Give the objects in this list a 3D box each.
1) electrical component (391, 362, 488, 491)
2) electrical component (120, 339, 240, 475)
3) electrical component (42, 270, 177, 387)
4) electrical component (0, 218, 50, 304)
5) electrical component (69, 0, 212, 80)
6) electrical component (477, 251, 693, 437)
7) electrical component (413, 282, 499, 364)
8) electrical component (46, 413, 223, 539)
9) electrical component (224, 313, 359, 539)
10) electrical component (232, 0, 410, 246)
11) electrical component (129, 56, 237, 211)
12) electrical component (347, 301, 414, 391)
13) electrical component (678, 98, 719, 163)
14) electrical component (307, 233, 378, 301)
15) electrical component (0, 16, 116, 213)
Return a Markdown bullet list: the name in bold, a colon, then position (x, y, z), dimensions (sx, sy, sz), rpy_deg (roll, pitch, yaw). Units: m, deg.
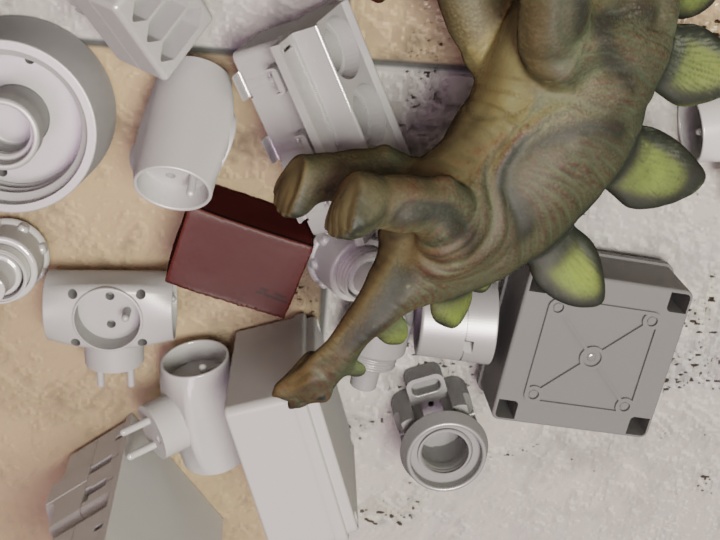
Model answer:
- **electrical component**: position (0.053, 0.109, 0.712), dimensions (0.058, 0.057, 0.078), rpy_deg (-16, 113, 2)
- **electrical component**: position (-0.114, 0.094, 0.682), dimensions (0.079, 0.043, 0.077), rpy_deg (-24, 123, -27)
- **electrical component**: position (-0.154, 0.038, 0.671), dimensions (0.077, 0.044, 0.079), rpy_deg (0, 112, -5)
- **electrical component**: position (-0.213, 0.000, 0.639), dimensions (0.048, 0.062, 0.048), rpy_deg (-2, 112, -4)
- **electrical component**: position (-0.132, -0.151, 0.584), dimensions (0.077, 0.065, 0.047), rpy_deg (27, 75, 25)
- **electrical component**: position (0.142, 0.044, 0.693), dimensions (0.109, 0.056, 0.108), rpy_deg (8, 112, -9)
- **electrical component**: position (0.060, 0.031, 0.682), dimensions (0.047, 0.055, 0.055), rpy_deg (4, 112, -3)
- **electrical component**: position (-0.142, 0.187, 0.657), dimensions (0.060, 0.186, 0.105), rpy_deg (-32, 112, 8)
- **electrical component**: position (-0.042, 0.100, 0.673), dimensions (0.056, 0.108, 0.108), rpy_deg (-14, 113, 4)
- **electrical component**: position (-0.019, -0.083, 0.618), dimensions (0.063, 0.078, 0.121), rpy_deg (-10, 117, 30)
- **electrical component**: position (-0.108, -0.070, 0.619), dimensions (0.044, 0.077, 0.079), rpy_deg (21, 147, -25)
- **electrical component**: position (0.008, 0.047, 0.690), dimensions (0.043, 0.043, 0.062), rpy_deg (10, 112, -9)
- **electrical component**: position (0.240, -0.075, 0.658), dimensions (0.077, 0.043, 0.079), rpy_deg (-9, 113, -1)
- **electrical component**: position (0.000, 0.000, 0.655), dimensions (0.048, 0.062, 0.048), rpy_deg (-16, 123, -26)
- **electrical component**: position (-0.196, -0.084, 0.607), dimensions (0.108, 0.060, 0.108), rpy_deg (-2, 113, -4)
